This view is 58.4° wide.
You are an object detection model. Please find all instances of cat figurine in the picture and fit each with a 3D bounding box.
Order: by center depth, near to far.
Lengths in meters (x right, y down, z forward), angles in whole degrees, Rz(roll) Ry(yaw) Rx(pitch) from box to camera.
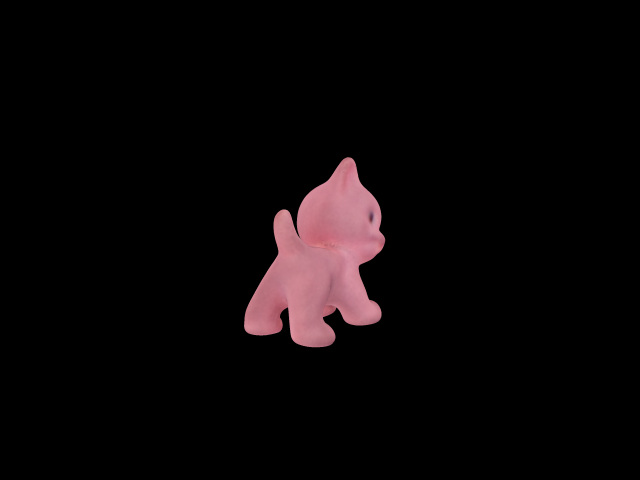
[{"bbox_3d":[0.004,0.001,0.400,0.067,0.118,0.128,4,7,30],"label":"cat figurine"}]
